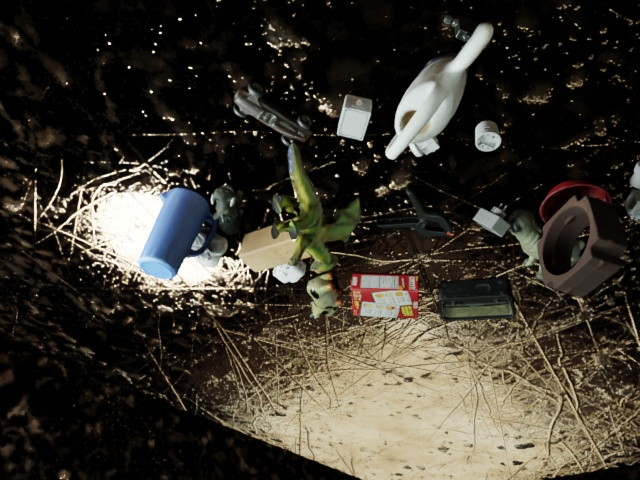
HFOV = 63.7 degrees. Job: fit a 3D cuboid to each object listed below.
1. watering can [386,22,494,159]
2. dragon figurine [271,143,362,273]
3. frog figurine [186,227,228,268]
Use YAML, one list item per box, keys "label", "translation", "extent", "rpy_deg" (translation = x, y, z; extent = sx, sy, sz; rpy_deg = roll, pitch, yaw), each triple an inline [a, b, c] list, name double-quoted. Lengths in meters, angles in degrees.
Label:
- label: "watering can"
  translation: [0.238, -0.297, 1.001]
  extent: [0.104, 0.229, 0.340]
  rpy_deg: [35, -44, -2]
- label: "dragon figurine"
  translation: [0.004, -0.069, 1.378]
  extent: [0.244, 0.402, 0.124]
  rpy_deg: [-11, 34, -32]
- label: "frog figurine"
  translation: [-0.347, 0.023, 1.600]
  extent: [0.137, 0.124, 0.159]
  rpy_deg: [-14, -9, 14]
